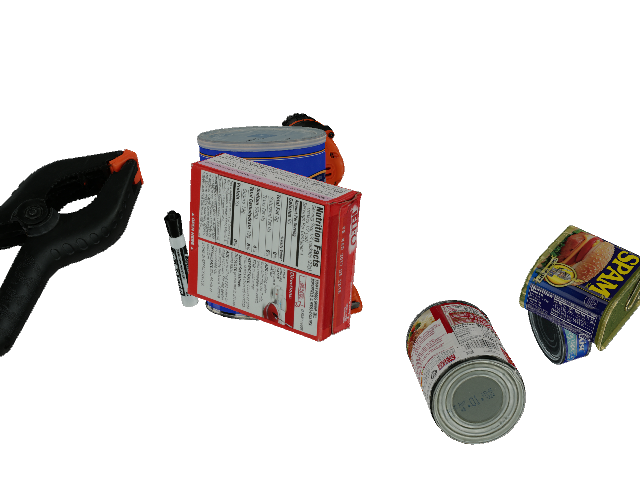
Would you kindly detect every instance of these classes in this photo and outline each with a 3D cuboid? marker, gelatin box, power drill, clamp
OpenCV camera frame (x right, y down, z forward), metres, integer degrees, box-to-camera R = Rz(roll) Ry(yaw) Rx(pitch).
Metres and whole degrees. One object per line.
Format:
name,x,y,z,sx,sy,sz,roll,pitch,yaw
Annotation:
marker,-0.158,0.021,1.206,0.020,0.121,0.020,-6,30,3
gelatin box,-0.024,0.002,0.535,0.089,0.073,0.030,17,25,30
power drill,-0.005,-0.028,1.074,0.057,0.187,0.184,-10,20,-3
clamp,-0.193,-0.008,0.689,0.120,0.039,0.171,32,55,18

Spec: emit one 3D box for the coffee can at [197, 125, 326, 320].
coffee can,-0.045,-0.017,0.862,0.103,0.140,0.103,-1,13,0

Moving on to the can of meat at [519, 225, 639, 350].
can of meat,0.241,0.039,0.964,0.084,0.057,0.101,28,47,28

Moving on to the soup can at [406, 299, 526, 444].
soup can,0.103,0.092,0.766,0.068,0.068,0.102,0,19,-5

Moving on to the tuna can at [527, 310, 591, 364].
tuna can,0.259,0.091,1.165,0.033,0.086,0.086,-17,3,-10
